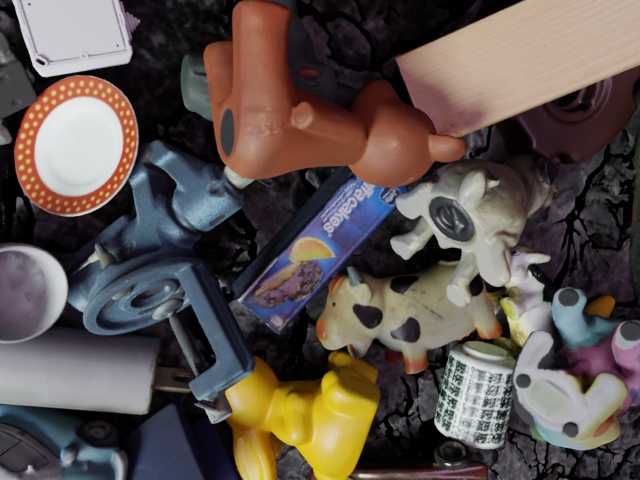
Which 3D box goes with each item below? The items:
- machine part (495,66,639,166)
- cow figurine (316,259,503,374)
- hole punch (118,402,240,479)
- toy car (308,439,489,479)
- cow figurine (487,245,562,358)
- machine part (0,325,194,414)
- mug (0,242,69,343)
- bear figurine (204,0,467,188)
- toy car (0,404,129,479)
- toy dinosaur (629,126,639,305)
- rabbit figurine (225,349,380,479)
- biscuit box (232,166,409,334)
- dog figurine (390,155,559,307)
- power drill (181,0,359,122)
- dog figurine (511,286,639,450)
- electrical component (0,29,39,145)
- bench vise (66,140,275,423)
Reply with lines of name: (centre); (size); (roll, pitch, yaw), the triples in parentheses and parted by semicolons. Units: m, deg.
machine part: (0.268, -0.170, 0.594); (0.179, 0.056, 0.179); (-3, 102, -12)
cow figurine: (0.088, 0.072, 0.578); (0.195, 0.085, 0.127); (-17, 94, -16)
hole punch: (-0.148, 0.234, 0.521); (0.116, 0.092, 0.142); (-30, 62, -10)
toy car: (0.085, 0.275, 0.604); (0.202, 0.053, 0.089); (-5, 106, 13)
cow figurine: (0.242, 0.063, 0.623); (0.098, 0.068, 0.167); (-27, 110, -14)
machine part: (-0.244, 0.121, 0.515); (0.243, 0.079, 0.079); (9, 98, -14)
mug: (-0.290, 0.045, 0.466); (0.109, 0.107, 0.080); (-28, 112, -37)
bear figurine: (0.015, -0.107, 0.445); (0.196, 0.120, 0.131); (-6, 90, -24)
toy car: (-0.264, 0.210, 0.491); (0.162, 0.103, 0.109); (24, 97, 18)
toy dinosaur: (0.400, -0.132, 0.571); (0.192, 0.131, 0.404); (22, 88, -34)
rabbit figurine: (-0.037, 0.179, 0.573); (0.173, 0.122, 0.162); (21, 104, -2)
biscuit box: (-0.001, -0.002, 0.557); (0.059, 0.063, 0.202); (42, 89, -18)
dog figurine: (0.177, -0.050, 0.521); (0.190, 0.172, 0.121); (-40, 81, -21)
power drill: (-0.015, -0.197, 0.516); (0.232, 0.086, 0.207); (-1, 108, -11)
dog figurine: (0.324, 0.156, 0.596); (0.219, 0.109, 0.191); (34, 86, -38)
electrical component: (-0.282, -0.131, 0.470); (0.063, 0.021, 0.093); (-40, 146, -31)
bench vise: (-0.119, 0.038, 0.484); (0.224, 0.128, 0.241); (-31, 70, 1)
